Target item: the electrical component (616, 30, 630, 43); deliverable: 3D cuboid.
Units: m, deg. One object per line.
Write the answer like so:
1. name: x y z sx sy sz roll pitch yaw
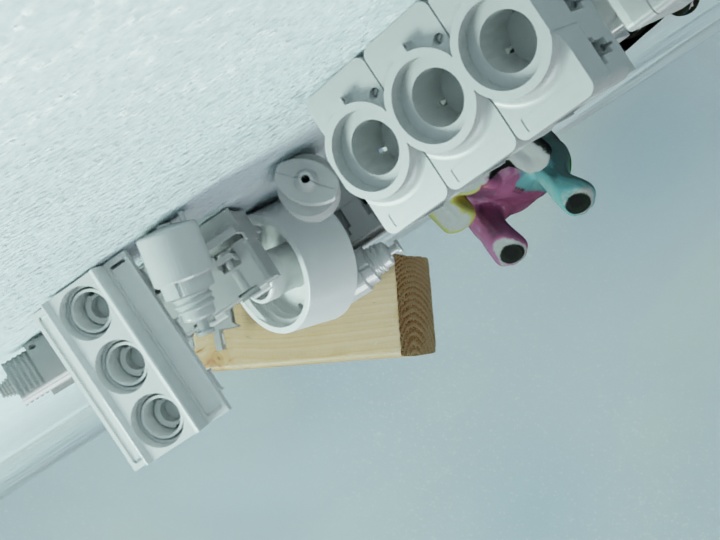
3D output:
1. electrical component: 0.161 -0.173 0.851 0.089 0.055 0.050 -35 177 35

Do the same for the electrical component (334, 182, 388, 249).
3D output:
1. electrical component: -0.002 -0.058 0.969 0.089 0.061 0.150 -33 178 -4

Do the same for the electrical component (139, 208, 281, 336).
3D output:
1. electrical component: -0.125 0.014 0.793 0.121 0.063 0.079 -33 178 8

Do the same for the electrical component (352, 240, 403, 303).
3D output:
1. electrical component: 0.000 0.000 0.895 0.078 0.040 0.040 -32 178 8

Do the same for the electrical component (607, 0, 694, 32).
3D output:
1. electrical component: 0.183 -0.192 0.678 0.061 0.061 0.096 -35 177 43

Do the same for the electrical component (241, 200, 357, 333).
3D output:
1. electrical component: -0.061 -0.001 0.858 0.060 0.108 0.108 -23 172 -42

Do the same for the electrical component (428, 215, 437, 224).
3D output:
1. electrical component: 0.067 -0.079 1.011 0.043 0.043 0.081 -34 142 12

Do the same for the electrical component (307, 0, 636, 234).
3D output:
1. electrical component: 0.052 -0.095 0.569 0.150 0.089 0.062 -35 177 39

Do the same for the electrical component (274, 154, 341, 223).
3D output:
1. electrical component: -0.036 -0.058 0.747 0.043 0.043 0.081 -33 178 -1

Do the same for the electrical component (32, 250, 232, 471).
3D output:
1. electrical component: -0.145 0.057 0.705 0.079 0.121 0.063 -34 180 13

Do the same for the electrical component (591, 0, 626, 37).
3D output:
1. electrical component: 0.161 -0.183 0.749 0.083 0.047 0.076 -34 178 19

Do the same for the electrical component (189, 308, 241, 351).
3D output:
1. electrical component: -0.140 0.033 0.936 0.064 0.081 0.042 -10 176 -4

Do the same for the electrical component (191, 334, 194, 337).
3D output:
1. electrical component: -0.162 0.048 0.883 0.138 0.073 0.052 -34 178 17

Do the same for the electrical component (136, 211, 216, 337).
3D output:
1. electrical component: -0.111 0.004 0.678 0.040 0.078 0.040 -20 -173 2

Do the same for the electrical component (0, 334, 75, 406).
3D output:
1. electrical component: -0.227 0.068 0.789 0.081 0.043 0.043 -32 178 -17
